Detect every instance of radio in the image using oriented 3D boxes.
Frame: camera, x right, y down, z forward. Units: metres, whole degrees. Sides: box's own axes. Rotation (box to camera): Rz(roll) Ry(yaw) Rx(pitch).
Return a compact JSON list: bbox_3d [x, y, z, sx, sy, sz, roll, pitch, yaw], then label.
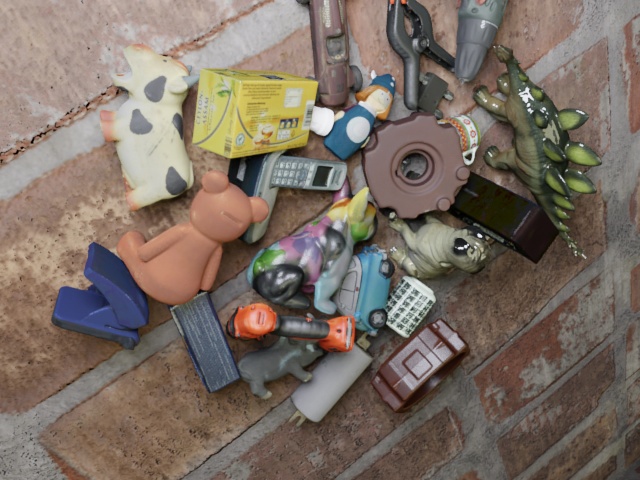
[{"bbox_3d":[0.294,-0.053,0.942,0.131,0.230,0.073,31,97,-44],"label":"radio"}]

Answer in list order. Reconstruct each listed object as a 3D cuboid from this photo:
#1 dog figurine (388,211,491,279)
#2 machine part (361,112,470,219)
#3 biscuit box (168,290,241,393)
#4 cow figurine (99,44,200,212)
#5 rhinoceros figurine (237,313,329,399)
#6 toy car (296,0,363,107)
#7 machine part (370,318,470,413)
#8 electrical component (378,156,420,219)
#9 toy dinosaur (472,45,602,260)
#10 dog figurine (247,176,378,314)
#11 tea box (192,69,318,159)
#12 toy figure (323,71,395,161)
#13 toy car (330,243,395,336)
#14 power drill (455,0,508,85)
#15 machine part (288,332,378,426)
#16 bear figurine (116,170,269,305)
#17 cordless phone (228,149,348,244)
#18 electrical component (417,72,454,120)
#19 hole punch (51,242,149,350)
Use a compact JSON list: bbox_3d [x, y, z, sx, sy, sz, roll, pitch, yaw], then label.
[{"bbox_3d":[0.224,0.035,0.971,0.121,0.191,0.172,-34,130,-11],"label":"dog figurine"},{"bbox_3d":[0.154,-0.121,0.879,0.179,0.056,0.179,0,108,0],"label":"machine part"},{"bbox_3d":[-0.190,0.156,0.868,0.063,0.059,0.202,-25,126,-20],"label":"biscuit box"},{"bbox_3d":[-0.207,-0.144,0.676,0.127,0.086,0.194,-16,121,-16],"label":"cow figurine"},{"bbox_3d":[-0.060,0.201,0.971,0.190,0.073,0.112,-27,116,-14],"label":"rhinoceros figurine"},{"bbox_3d":[0.015,-0.287,0.755,0.089,0.053,0.201,-17,124,-19],"label":"toy car"},{"bbox_3d":[0.208,0.259,1.110,0.201,0.087,0.201,-43,153,1],"label":"machine part"},{"bbox_3d":[0.142,-0.086,0.946,0.102,0.045,0.078,-46,131,-1],"label":"electrical component"},{"bbox_3d":[0.397,-0.147,0.971,0.105,0.199,0.470,-38,127,-4],"label":"toy dinosaur"},{"bbox_3d":[-0.002,-0.003,0.869,0.191,0.109,0.219,15,103,-33],"label":"dog figurine"},{"bbox_3d":[-0.081,-0.169,0.706,0.169,0.068,0.098,-20,129,-55],"label":"tea box"},{"bbox_3d":[0.069,-0.194,0.835,0.154,0.058,0.064,-51,143,1],"label":"toy figure"},{"bbox_3d":[0.068,0.087,0.964,0.103,0.109,0.161,5,105,-14],"label":"toy car"},{"bbox_3d":[0.203,-0.373,0.783,0.207,0.086,0.232,19,93,-33],"label":"power drill"},{"bbox_3d":[0.024,0.267,1.050,0.243,0.079,0.079,-49,130,2],"label":"machine part"},{"bbox_3d":[-0.173,-0.012,0.734,0.120,0.132,0.195,28,101,-39],"label":"bear figurine"},{"bbox_3d":[-0.048,-0.070,0.818,0.184,0.089,0.146,1,115,-37],"label":"cordless phone"},{"bbox_3d":[0.183,-0.243,0.900,0.094,0.021,0.063,19,105,-37],"label":"electrical component"},{"bbox_3d":[-0.283,0.072,0.724,0.115,0.142,0.092,25,97,-27],"label":"hole punch"}]
